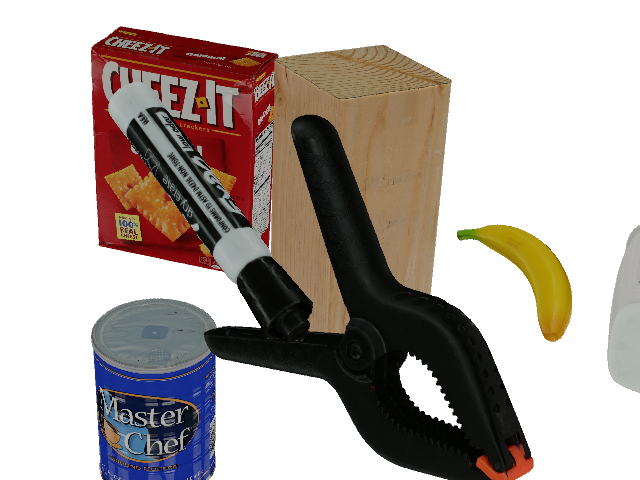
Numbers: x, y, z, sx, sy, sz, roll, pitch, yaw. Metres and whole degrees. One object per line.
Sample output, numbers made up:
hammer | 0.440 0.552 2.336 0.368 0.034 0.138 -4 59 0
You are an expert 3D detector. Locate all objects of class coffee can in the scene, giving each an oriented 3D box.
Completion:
coffee can | -0.139 0.135 0.907 0.103 0.140 0.103 2 29 -2

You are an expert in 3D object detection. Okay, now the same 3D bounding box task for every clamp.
clamp | 0.028 0.043 0.556 0.210 0.165 0.036 35 32 31

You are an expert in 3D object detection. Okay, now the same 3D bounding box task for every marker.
marker | -0.039 -0.012 0.375 0.020 0.020 0.121 0 43 -49

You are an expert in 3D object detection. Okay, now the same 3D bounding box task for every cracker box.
cracker box | -0.132 -0.082 1.025 0.164 0.214 0.072 12 32 13

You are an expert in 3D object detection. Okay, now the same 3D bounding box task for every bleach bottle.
bleach bottle | 0.262 0.033 0.754 0.103 0.068 0.250 9 21 17

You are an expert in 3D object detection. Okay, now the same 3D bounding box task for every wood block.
wood block | 0.024 -0.022 0.755 0.090 0.206 0.091 -12 31 -26

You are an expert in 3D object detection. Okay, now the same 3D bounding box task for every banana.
banana | 0.217 0.034 1.110 0.069 0.037 0.198 -32 38 -3
